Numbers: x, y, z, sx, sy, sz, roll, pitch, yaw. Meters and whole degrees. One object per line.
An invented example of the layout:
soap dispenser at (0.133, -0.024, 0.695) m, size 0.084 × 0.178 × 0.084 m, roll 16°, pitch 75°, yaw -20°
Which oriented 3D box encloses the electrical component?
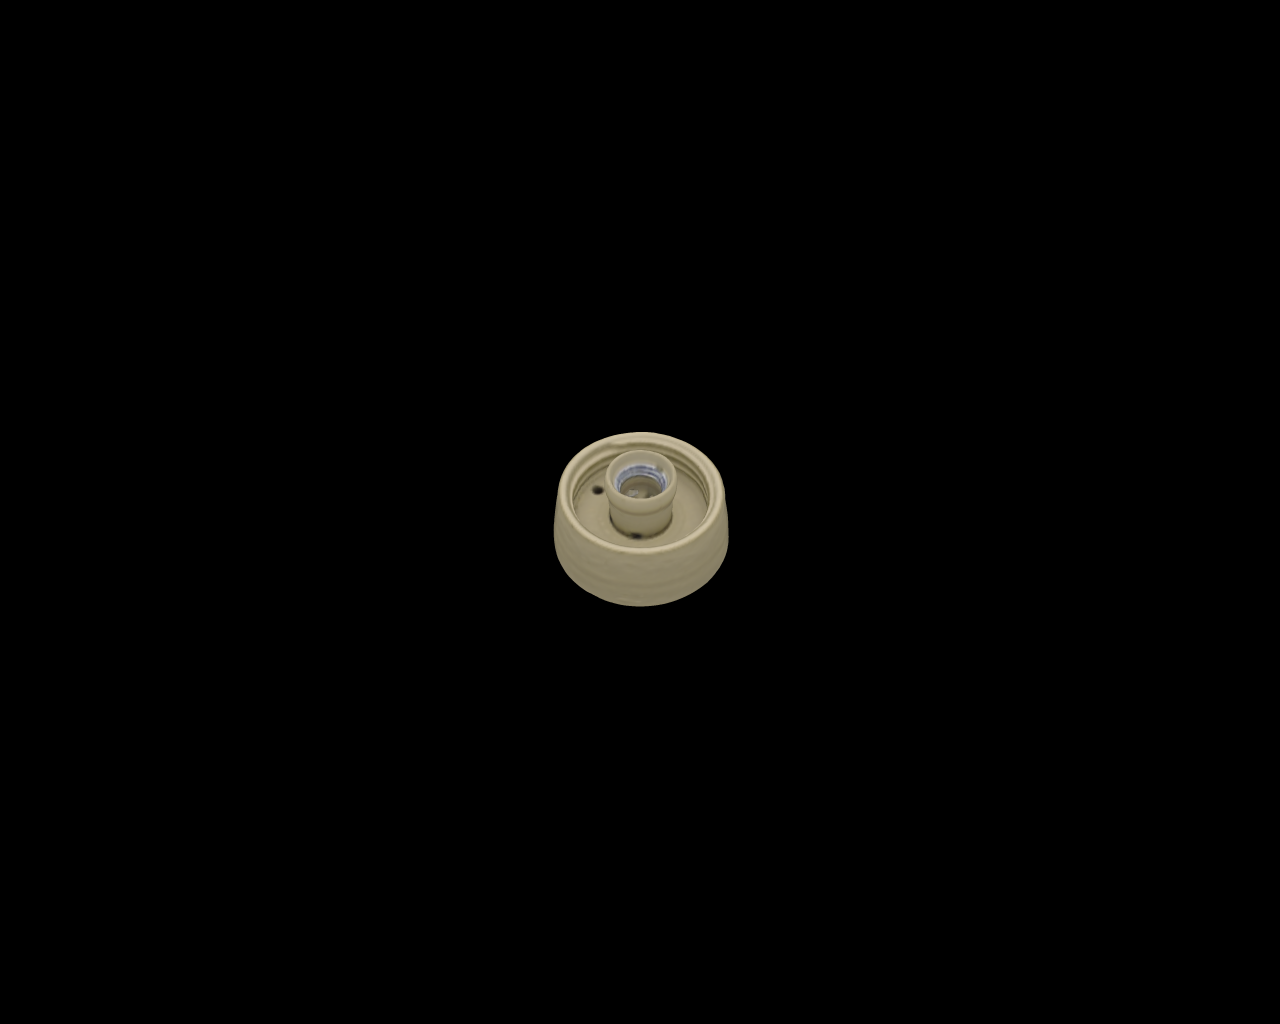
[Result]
electrical component at (0.001, -0.003, 0.650) m, size 0.108 × 0.108 × 0.060 m, roll 0°, pitch -41°, yaw 0°
